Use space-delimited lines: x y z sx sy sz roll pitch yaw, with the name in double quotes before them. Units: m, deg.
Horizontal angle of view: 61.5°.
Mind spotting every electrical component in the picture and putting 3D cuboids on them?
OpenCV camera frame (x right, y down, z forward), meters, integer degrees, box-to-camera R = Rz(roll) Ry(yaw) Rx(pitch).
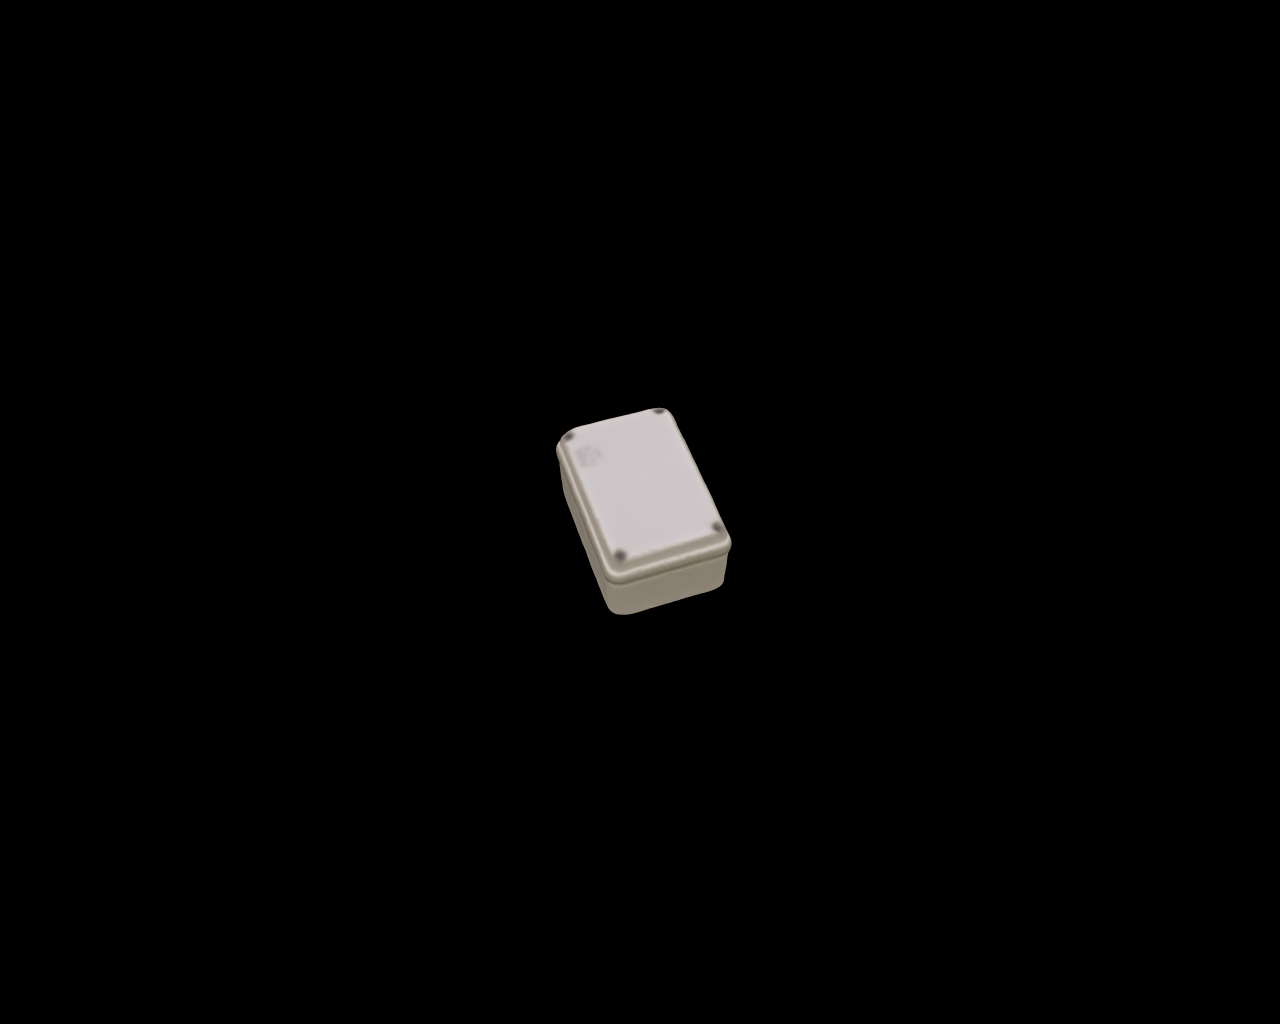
"electrical component" 0.001 -0.003 0.650 0.078 0.113 0.057 -15 -36 -11
